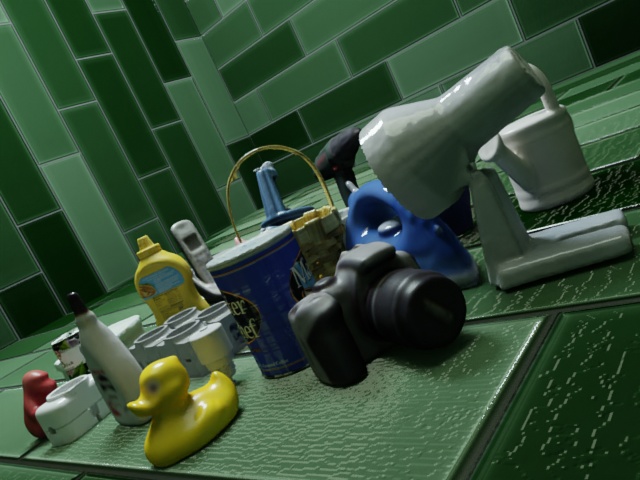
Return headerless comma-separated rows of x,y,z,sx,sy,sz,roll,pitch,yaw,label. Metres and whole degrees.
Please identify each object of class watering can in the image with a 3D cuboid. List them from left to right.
0.282,-0.142,0.767,0.100,0.194,0.173,-19,11,37,watering can

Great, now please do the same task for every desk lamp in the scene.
0.167,-0.065,0.572,0.202,0.213,0.118,-21,10,27,desk lamp

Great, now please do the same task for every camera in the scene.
0.055,0.059,0.525,0.143,0.101,0.136,-29,9,-21,camera

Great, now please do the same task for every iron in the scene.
0.101,-0.018,0.719,0.119,0.141,0.257,-28,9,-15,iron

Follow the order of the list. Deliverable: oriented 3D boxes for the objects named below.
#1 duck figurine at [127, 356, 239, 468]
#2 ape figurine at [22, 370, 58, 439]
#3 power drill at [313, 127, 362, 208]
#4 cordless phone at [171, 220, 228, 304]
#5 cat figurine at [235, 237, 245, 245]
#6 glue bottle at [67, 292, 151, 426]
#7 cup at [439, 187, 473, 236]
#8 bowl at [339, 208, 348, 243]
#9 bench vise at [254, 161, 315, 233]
-0.136,0.153,0.555,0.105,0.086,0.077,-32,11,-36,duck figurine
-0.388,0.226,0.809,0.076,0.092,0.078,-24,9,10,ape figurine
0.070,-0.139,1.303,0.076,0.208,0.229,-30,10,-26,power drill
-0.224,0.029,1.213,0.094,0.185,0.148,-17,12,44,cordless phone
-0.118,0.040,1.068,0.067,0.118,0.128,-24,9,12,cat figurine
-0.254,0.139,0.681,0.078,0.173,0.037,-17,12,42,glue bottle
0.174,-0.048,0.845,0.117,0.095,0.092,-17,12,44,cup
0.010,0.004,1.068,0.167,0.075,0.167,-25,9,4,bowl
-0.077,-0.056,1.183,0.121,0.220,0.207,-24,9,6,bench vise
